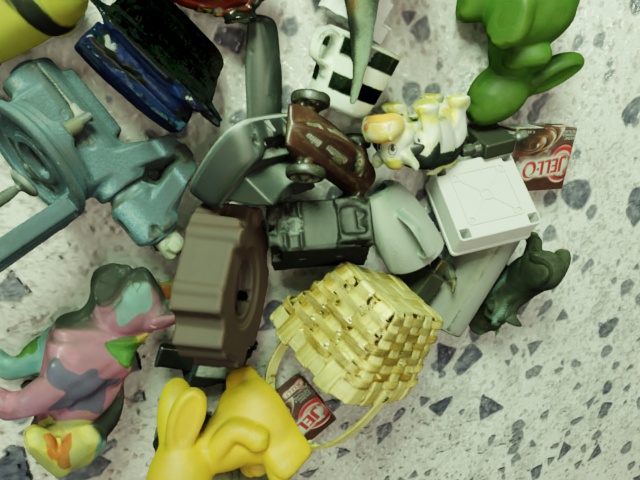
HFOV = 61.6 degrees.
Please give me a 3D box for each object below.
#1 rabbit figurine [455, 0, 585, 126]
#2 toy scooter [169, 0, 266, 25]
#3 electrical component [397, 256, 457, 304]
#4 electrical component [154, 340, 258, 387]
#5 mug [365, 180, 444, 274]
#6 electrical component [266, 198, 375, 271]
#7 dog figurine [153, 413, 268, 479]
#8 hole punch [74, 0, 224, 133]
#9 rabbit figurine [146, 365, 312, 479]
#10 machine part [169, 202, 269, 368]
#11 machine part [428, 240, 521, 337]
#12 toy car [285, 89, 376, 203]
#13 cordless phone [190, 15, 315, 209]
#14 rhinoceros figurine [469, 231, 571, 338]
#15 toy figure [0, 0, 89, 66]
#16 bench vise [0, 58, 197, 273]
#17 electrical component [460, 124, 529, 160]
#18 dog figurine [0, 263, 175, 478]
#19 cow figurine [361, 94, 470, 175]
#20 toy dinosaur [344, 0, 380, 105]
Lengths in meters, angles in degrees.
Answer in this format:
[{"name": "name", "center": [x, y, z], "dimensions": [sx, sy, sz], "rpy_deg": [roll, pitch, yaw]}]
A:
[{"name": "rabbit figurine", "center": [0.232, -0.225, 0.655], "dimensions": [0.159, 0.121, 0.170], "rpy_deg": [-13, 134, -26]}, {"name": "toy scooter", "center": [-0.059, -0.272, 0.506], "dimensions": [0.135, 0.075, 0.184], "rpy_deg": [37, 83, -28]}, {"name": "electrical component", "center": [0.140, 0.065, 0.734], "dimensions": [0.045, 0.078, 0.102], "rpy_deg": [26, 99, -27]}, {"name": "electrical component", "center": [-0.143, 0.141, 0.660], "dimensions": [0.119, 0.048, 0.074], "rpy_deg": [11, 106, -27]}, {"name": "mug", "center": [0.100, -0.018, 0.672], "dimensions": [0.081, 0.110, 0.107], "rpy_deg": [-33, 107, -1]}, {"name": "electrical component", "center": [-0.001, -0.002, 0.614], "dimensions": [0.115, 0.134, 0.058], "rpy_deg": [-2, 76, -1]}, {"name": "dog figurine", "center": [-0.116, 0.296, 0.698], "dimensions": [0.172, 0.121, 0.190], "rpy_deg": [-13, 113, -22]}, {"name": "hole punch", "center": [-0.160, -0.156, 0.487], "dimensions": [0.092, 0.116, 0.142], "rpy_deg": [-30, 124, 22]}, {"name": "rabbit figurine", "center": [-0.118, 0.229, 0.597], "dimensions": [0.173, 0.122, 0.162], "rpy_deg": [-33, 104, -28]}, {"name": "machine part", "center": [-0.098, 0.049, 0.569], "dimensions": [0.056, 0.179, 0.179], "rpy_deg": [6, 112, 8]}, {"name": "machine part", "center": [0.210, 0.047, 0.760], "dimensions": [0.079, 0.079, 0.243], "rpy_deg": [23, 100, -30]}, {"name": "toy car", "center": [0.018, -0.090, 0.570], "dimensions": [0.202, 0.053, 0.089], "rpy_deg": [23, 72, -67]}, {"name": "cordless phone", "center": [-0.066, -0.131, 0.534], "dimensions": [0.089, 0.146, 0.184], "rpy_deg": [5, 106, 22]}, {"name": "rhinoceros figurine", "center": [0.280, 0.073, 0.772], "dimensions": [0.073, 0.112, 0.190], "rpy_deg": [27, 139, -4]}, {"name": "toy figure", "center": [-0.279, -0.180, 0.442], "dimensions": [0.180, 0.089, 0.082], "rpy_deg": [-30, 125, -13]}, {"name": "bench vise", "center": [-0.238, -0.036, 0.483], "dimensions": [0.240, 0.129, 0.223], "rpy_deg": [-46, 118, -33]}, {"name": "electrical component", "center": [0.217, -0.132, 0.695], "dimensions": [0.094, 0.063, 0.021], "rpy_deg": [-15, 131, -6]}, {"name": "dog figurine", "center": [-0.229, 0.129, 0.586], "dimensions": [0.219, 0.109, 0.191], "rpy_deg": [-30, 119, -13]}, {"name": "cow figurine", "center": [0.109, -0.114, 0.621], "dimensions": [0.167, 0.068, 0.098], "rpy_deg": [-25, 119, -40]}, {"name": "toy dinosaur", "center": [0.079, -0.343, 0.492], "dimensions": [0.404, 0.192, 0.131], "rpy_deg": [-54, 149, 10]}]
